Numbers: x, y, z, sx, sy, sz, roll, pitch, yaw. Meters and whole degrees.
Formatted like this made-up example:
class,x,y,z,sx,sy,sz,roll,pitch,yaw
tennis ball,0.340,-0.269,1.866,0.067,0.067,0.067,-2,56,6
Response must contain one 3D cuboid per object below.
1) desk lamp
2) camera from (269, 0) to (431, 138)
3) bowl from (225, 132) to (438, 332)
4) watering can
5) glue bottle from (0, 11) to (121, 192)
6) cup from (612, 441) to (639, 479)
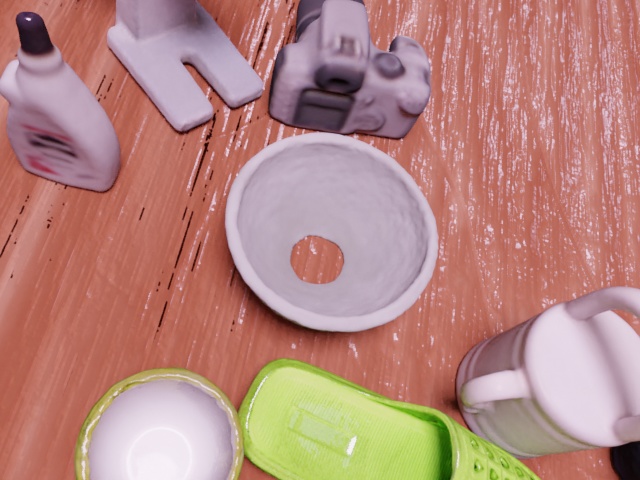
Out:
class,x,y,z,sx,sy,sz,roll,pitch,yaw
desk lamp,-0.124,-0.236,0.459,0.118,0.213,0.203,-34,78,-25
camera,0.029,-0.181,0.537,0.143,0.100,0.137,6,65,-12
bowl,0.004,0.002,0.464,0.167,0.074,0.167,6,65,-12
watering can,0.188,0.091,0.404,0.173,0.194,0.101,-27,75,-23
glue bottle,-0.187,-0.094,0.402,0.078,0.173,0.037,12,64,-9
cup,0.289,0.164,0.453,0.118,0.095,0.091,-29,76,-24
